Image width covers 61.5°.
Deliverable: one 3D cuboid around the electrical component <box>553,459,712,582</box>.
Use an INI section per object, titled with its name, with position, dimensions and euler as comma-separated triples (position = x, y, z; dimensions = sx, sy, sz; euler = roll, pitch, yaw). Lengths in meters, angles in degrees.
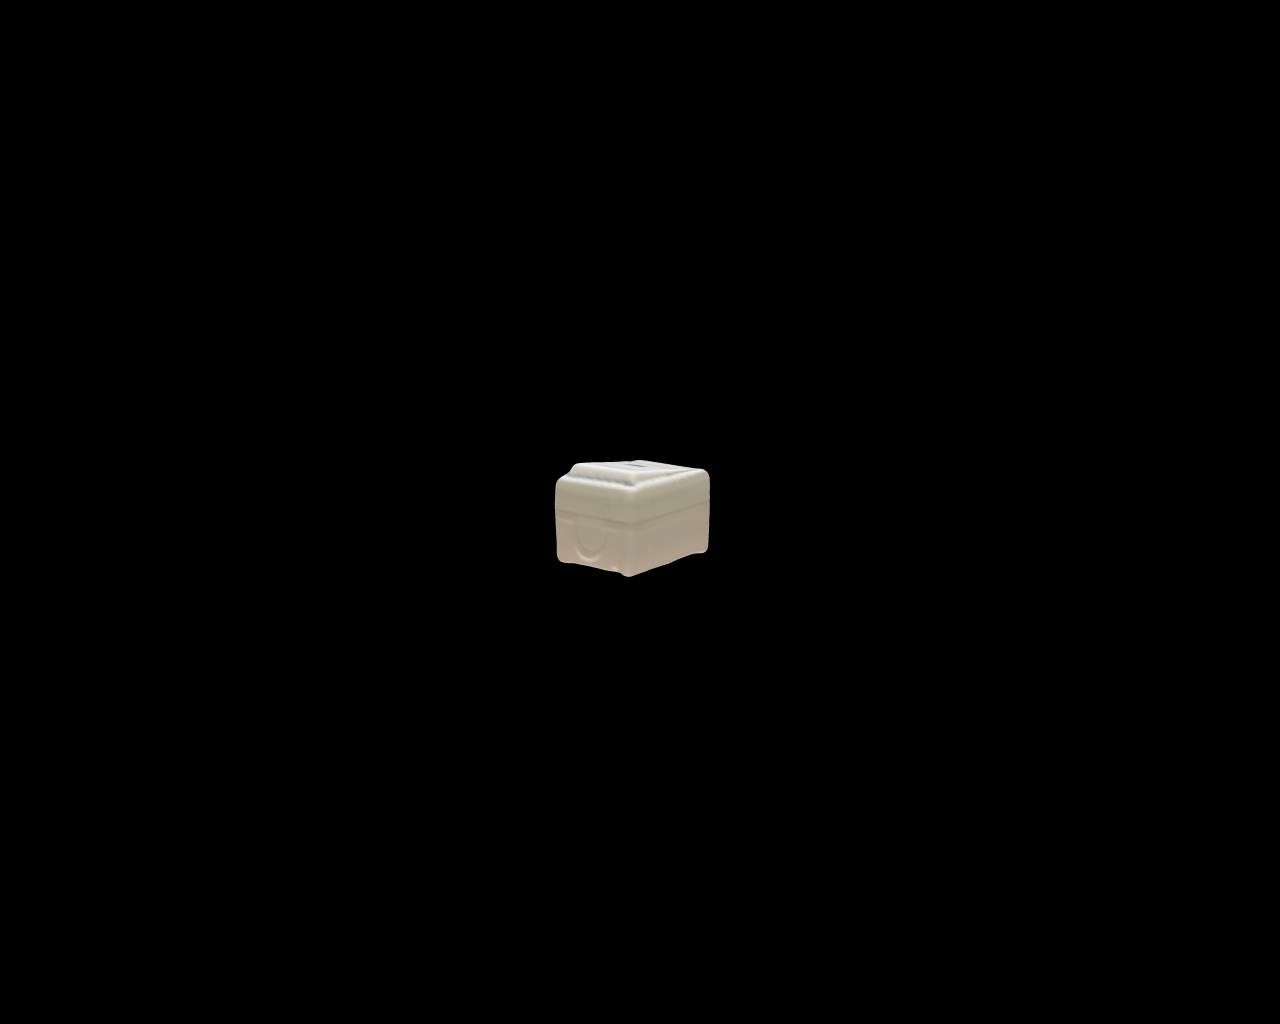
[electrical component]
position = 0.001, -0.003, 0.650
dimensions = 0.062, 0.061, 0.096
euler = 11, 17, 38
